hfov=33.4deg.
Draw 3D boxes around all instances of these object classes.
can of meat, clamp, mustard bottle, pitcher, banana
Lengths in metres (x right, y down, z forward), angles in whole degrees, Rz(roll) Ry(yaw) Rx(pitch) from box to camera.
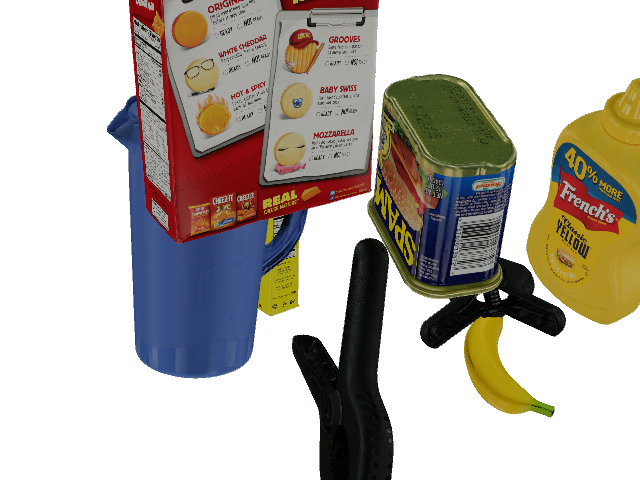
[{"bbox_3d":[0.066,-0.032,0.591,0.057,0.084,0.102,-7,38,-14],"label":"can of meat"},{"bbox_3d":[0.023,0.114,0.761,0.036,0.210,0.165,5,-40,-18],"label":"clamp"},{"bbox_3d":[0.202,-0.033,0.747,0.058,0.192,0.096,-23,52,-23],"label":"mustard bottle"},{"bbox_3d":[-0.097,-0.008,0.948,0.149,0.243,0.144,9,20,14],"label":"pitcher"},{"bbox_3d":[0.162,0.051,0.955,0.120,0.039,0.171,1,22,17],"label":"clamp"},{"bbox_3d":[0.191,0.134,1.170,0.069,0.037,0.198,11,27,-15],"label":"banana"}]

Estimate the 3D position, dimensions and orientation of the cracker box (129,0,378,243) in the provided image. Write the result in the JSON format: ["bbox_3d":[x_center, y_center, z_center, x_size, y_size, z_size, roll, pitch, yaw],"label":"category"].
[{"bbox_3d":[-0.045,-0.121,0.742,0.164,0.214,0.072,-16,33,-27],"label":"cracker box"}]

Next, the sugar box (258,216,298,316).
[{"bbox_3d":[-0.064,-0.017,1.151,0.048,0.176,0.093,-18,28,-33],"label":"sugar box"}]
